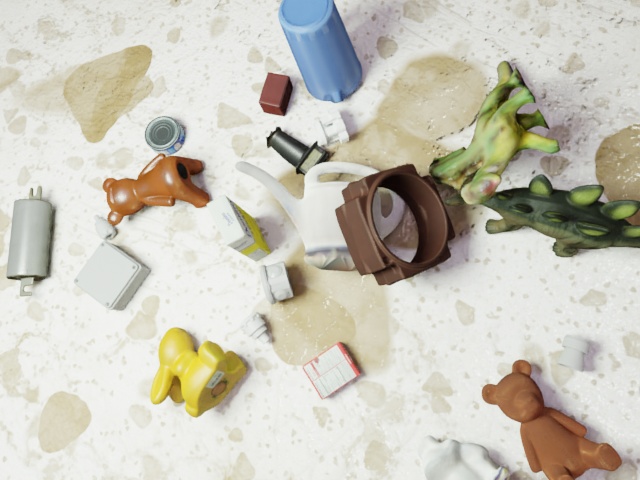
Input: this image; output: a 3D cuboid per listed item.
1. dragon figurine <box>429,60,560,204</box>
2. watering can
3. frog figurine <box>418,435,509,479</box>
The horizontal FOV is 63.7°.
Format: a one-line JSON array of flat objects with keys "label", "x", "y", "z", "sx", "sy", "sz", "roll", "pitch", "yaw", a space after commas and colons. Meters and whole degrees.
[{"label": "dragon figurine", "x": 0.308, "y": -0.203, "z": 0.996, "sx": 0.240, "sy": 0.121, "sz": 0.420, "roll": -33, "pitch": 26, "yaw": 25}, {"label": "watering can", "x": 0.003, "y": -0.051, "z": 1.013, "sx": 0.348, "sy": 0.102, "sz": 0.227, "roll": 3, "pitch": 73, "yaw": -11}, {"label": "frog figurine", "x": 0.242, "y": 0.417, "z": 0.892, "sx": 0.160, "sy": 0.122, "sz": 0.138, "roll": 16, "pitch": 86, "yaw": 47}]
